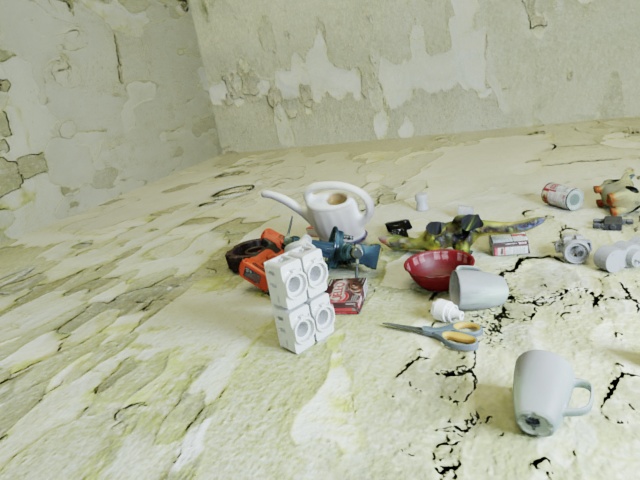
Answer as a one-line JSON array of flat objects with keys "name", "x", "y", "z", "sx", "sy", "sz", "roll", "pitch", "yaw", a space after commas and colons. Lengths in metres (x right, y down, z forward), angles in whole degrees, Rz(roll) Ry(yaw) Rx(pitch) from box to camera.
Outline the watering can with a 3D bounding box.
[{"name": "watering can", "x": 0.005, "y": -0.076, "z": 1.516, "sx": 0.347, "sy": 0.220, "sz": 0.106, "roll": 1, "pitch": 38, "yaw": 28}]

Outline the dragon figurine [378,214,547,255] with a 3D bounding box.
[{"name": "dragon figurine", "x": 0.358, "y": -0.023, "z": 1.362, "sx": 0.409, "sy": 0.121, "sz": 0.245, "roll": -10, "pitch": 10, "yaw": 9}]

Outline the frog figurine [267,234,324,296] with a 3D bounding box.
[{"name": "frog figurine", "x": -0.043, "y": 0.072, "z": 1.218, "sx": 0.122, "sy": 0.163, "sz": 0.135, "roll": 33, "pitch": -53, "yaw": -13}]
